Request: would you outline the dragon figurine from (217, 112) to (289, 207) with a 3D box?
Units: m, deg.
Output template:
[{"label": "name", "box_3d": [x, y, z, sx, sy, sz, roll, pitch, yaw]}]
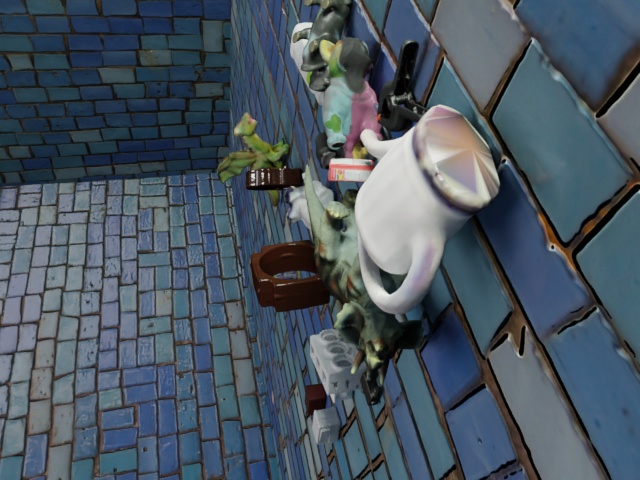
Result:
[{"label": "dragon figurine", "box_3d": [-0.230, -0.246, 1.743, 0.400, 0.243, 0.125, 101, 153, -42]}]

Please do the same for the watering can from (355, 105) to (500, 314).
[{"label": "watering can", "box_3d": [0.109, -0.081, 0.653, 0.220, 0.103, 0.356, -50, 30, 44]}]

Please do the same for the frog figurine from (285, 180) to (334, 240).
[{"label": "frog figurine", "box_3d": [0.004, -0.061, 1.221, 0.161, 0.124, 0.134, 32, 127, 25]}]
